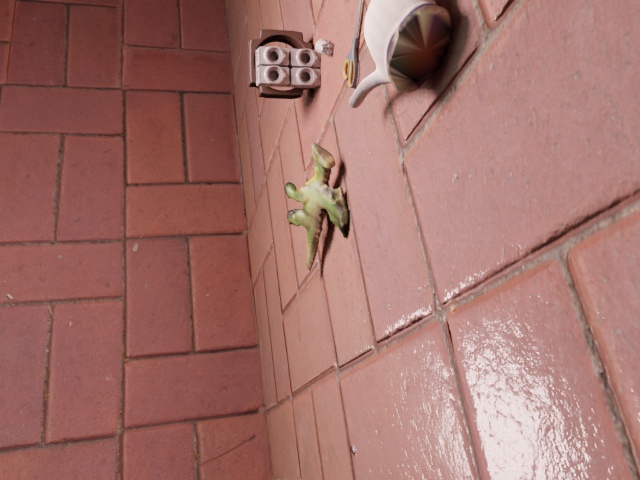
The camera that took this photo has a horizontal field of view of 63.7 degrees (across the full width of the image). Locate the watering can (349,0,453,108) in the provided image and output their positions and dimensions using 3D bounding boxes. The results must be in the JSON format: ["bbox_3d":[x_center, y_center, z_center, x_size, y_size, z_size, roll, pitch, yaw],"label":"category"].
[{"bbox_3d":[0.133,-0.345,0.939,0.339,0.104,0.230,106,156,-43],"label":"watering can"}]

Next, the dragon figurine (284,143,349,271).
[{"bbox_3d":[0.004,-0.072,1.437,0.245,0.123,0.404,-149,50,-61],"label":"dragon figurine"}]
